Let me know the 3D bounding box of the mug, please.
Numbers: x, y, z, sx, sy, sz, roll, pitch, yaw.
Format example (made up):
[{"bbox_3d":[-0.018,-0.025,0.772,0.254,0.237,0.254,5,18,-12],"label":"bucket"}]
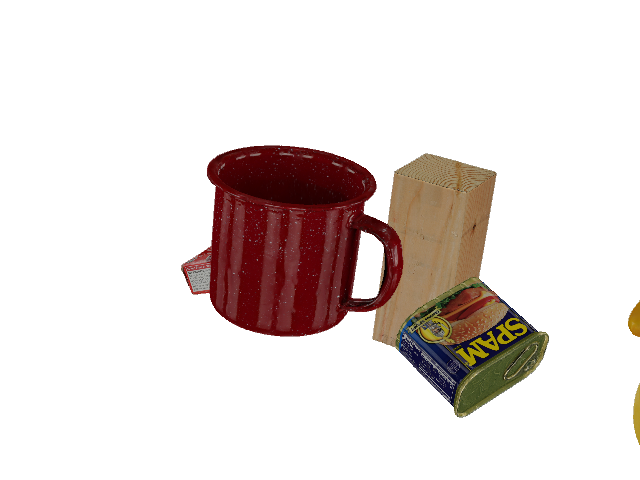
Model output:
[{"bbox_3d":[-0.009,0.004,0.591,0.117,0.081,0.093,16,26,21],"label":"mug"}]

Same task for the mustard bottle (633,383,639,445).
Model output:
[{"bbox_3d":[0.214,0.103,0.549,0.096,0.058,0.191,-1,37,4],"label":"mustard bottle"}]

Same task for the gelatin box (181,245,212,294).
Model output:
[{"bbox_3d":[-0.057,0.013,0.870,0.089,0.030,0.073,-9,16,32],"label":"gelatin box"}]

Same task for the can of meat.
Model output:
[{"bbox_3d":[0.127,0.087,0.906,0.102,0.057,0.084,-27,53,-26],"label":"can of meat"}]

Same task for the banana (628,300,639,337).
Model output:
[{"bbox_3d":[0.295,0.031,0.702,0.198,0.037,0.069,-2,33,1],"label":"banana"}]

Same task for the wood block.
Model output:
[{"bbox_3d":[0.128,0.019,1.206,0.090,0.206,0.090,18,26,25],"label":"wood block"}]
